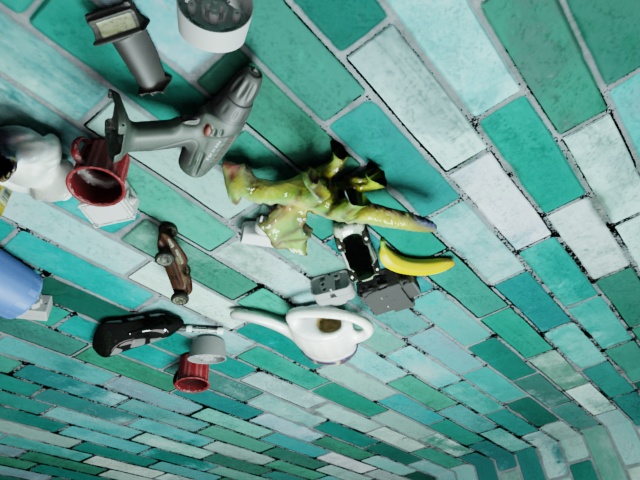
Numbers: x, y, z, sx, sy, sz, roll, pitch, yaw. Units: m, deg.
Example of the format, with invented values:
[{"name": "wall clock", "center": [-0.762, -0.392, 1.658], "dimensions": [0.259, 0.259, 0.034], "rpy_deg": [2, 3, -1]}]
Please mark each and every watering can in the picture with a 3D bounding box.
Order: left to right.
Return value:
[{"name": "watering can", "center": [-0.035, 0.226, 1.288], "dimensions": [0.347, 0.106, 0.219], "rpy_deg": [0, 143, 14]}]

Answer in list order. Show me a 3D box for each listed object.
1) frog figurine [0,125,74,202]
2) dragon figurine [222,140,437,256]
[{"name": "frog figurine", "center": [-0.473, -0.125, 0.859], "dimensions": [0.136, 0.124, 0.160], "rpy_deg": [-40, 165, 23]}, {"name": "dragon figurine", "center": [0.003, -0.049, 0.970], "dimensions": [0.406, 0.125, 0.239], "rpy_deg": [30, 134, -27]}]
